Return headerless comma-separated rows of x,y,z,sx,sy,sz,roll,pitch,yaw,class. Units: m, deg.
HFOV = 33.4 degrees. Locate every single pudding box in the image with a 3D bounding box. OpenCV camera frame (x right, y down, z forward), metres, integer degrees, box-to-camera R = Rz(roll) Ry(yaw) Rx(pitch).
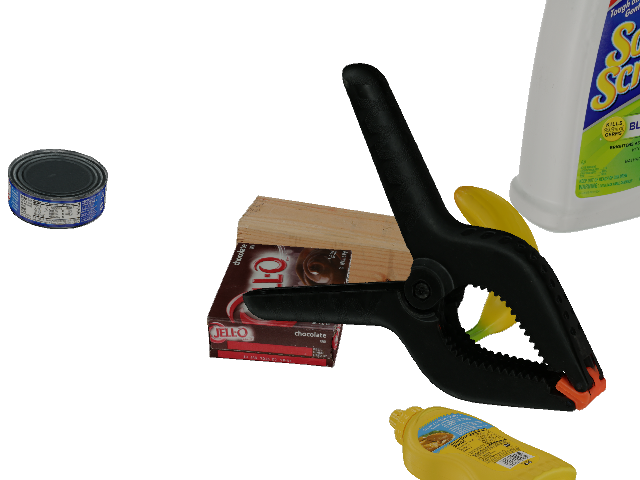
-0.027,0.044,0.775,0.090,0.039,0.113,5,27,6,pudding box

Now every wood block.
0.022,0.023,1.093,0.206,0.091,0.090,9,22,8,wood block

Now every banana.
0.146,0.010,0.881,0.069,0.037,0.197,-1,38,7,banana

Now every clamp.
0.061,0.012,0.566,0.210,0.165,0.036,29,25,25,clamp

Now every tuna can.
-0.232,-0.046,0.942,0.086,0.034,0.086,8,32,-5,tuna can

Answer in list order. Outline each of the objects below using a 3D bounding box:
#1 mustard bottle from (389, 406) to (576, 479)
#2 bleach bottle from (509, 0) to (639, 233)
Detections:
0.133,0.200,0.987,0.096,0.058,0.192,-16,25,-35,mustard bottle
0.174,-0.133,0.648,0.102,0.251,0.068,-12,31,-17,bleach bottle
